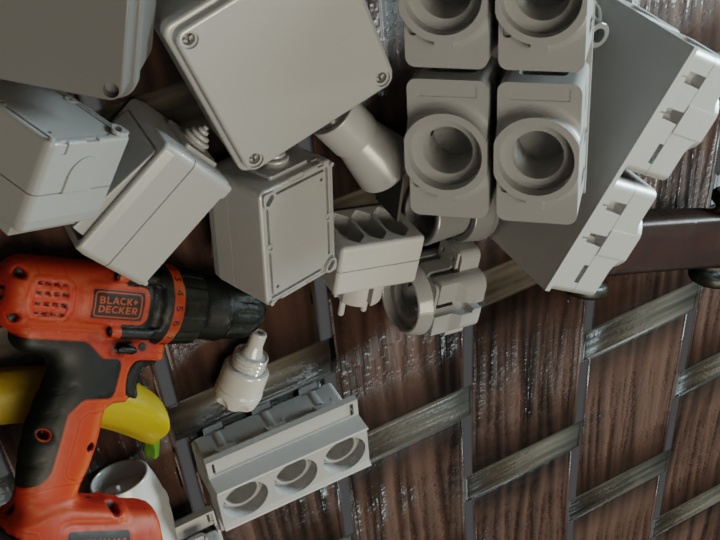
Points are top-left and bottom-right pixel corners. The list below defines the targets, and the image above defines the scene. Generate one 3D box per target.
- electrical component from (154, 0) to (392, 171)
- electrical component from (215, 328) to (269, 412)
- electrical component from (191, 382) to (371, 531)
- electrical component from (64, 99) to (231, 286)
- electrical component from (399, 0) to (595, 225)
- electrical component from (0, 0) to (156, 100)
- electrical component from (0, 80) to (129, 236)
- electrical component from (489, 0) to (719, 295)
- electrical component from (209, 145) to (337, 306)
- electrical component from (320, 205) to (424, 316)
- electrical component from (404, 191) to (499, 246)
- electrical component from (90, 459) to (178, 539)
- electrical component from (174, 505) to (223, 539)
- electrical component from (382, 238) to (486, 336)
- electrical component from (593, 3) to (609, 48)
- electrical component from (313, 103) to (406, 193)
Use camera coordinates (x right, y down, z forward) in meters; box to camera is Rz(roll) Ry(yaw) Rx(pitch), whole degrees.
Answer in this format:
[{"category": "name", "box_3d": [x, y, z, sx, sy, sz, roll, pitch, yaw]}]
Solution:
[{"category": "electrical component", "box_3d": [-0.050, -0.131, 0.612, 0.109, 0.056, 0.108, -33, 136, -7]}, {"category": "electrical component", "box_3d": [-0.081, 0.070, 0.769, 0.035, 0.035, 0.061, 3, 120, -36]}, {"category": "electrical component", "box_3d": [-0.061, 0.138, 0.817, 0.121, 0.063, 0.078, -21, 133, -18]}, {"category": "electrical component", "box_3d": [-0.126, -0.052, 0.621, 0.096, 0.061, 0.061, -47, 136, 8]}, {"category": "electrical component", "box_3d": [0.083, -0.123, 0.642, 0.105, 0.060, 0.186, 5, 120, 15]}, {"category": "electrical component", "box_3d": [-0.139, -0.146, 0.518, 0.078, 0.057, 0.113, 11, 123, -4]}, {"category": "electrical component", "box_3d": [-0.181, -0.066, 0.556, 0.062, 0.096, 0.061, -20, 141, -62]}, {"category": "electrical component", "box_3d": [0.166, -0.087, 0.756, 0.060, 0.105, 0.186, 10, 118, -39]}, {"category": "electrical component", "box_3d": [-0.058, -0.038, 0.674, 0.062, 0.061, 0.096, -31, 133, -38]}, {"category": "electrical component", "box_3d": [0.000, 0.000, 0.758, 0.066, 0.047, 0.076, -9, 129, -28]}, {"category": "electrical component", "box_3d": [0.066, -0.041, 0.770, 0.055, 0.045, 0.045, -6, 127, -31]}, {"category": "electrical component", "box_3d": [-0.181, 0.184, 0.784, 0.079, 0.044, 0.077, -12, 116, 5]}, {"category": "electrical component", "box_3d": [-0.159, 0.244, 0.837, 0.121, 0.063, 0.078, -23, 134, -17]}, {"category": "electrical component", "box_3d": [0.053, 0.016, 0.800, 0.057, 0.058, 0.078, -13, 130, -29]}, {"category": "electrical component", "box_3d": [0.137, -0.166, 0.705, 0.048, 0.062, 0.048, -18, 132, -21]}, {"category": "electrical component", "box_3d": [-0.002, -0.085, 0.694, 0.044, 0.044, 0.065, -45, 131, 6]}]
